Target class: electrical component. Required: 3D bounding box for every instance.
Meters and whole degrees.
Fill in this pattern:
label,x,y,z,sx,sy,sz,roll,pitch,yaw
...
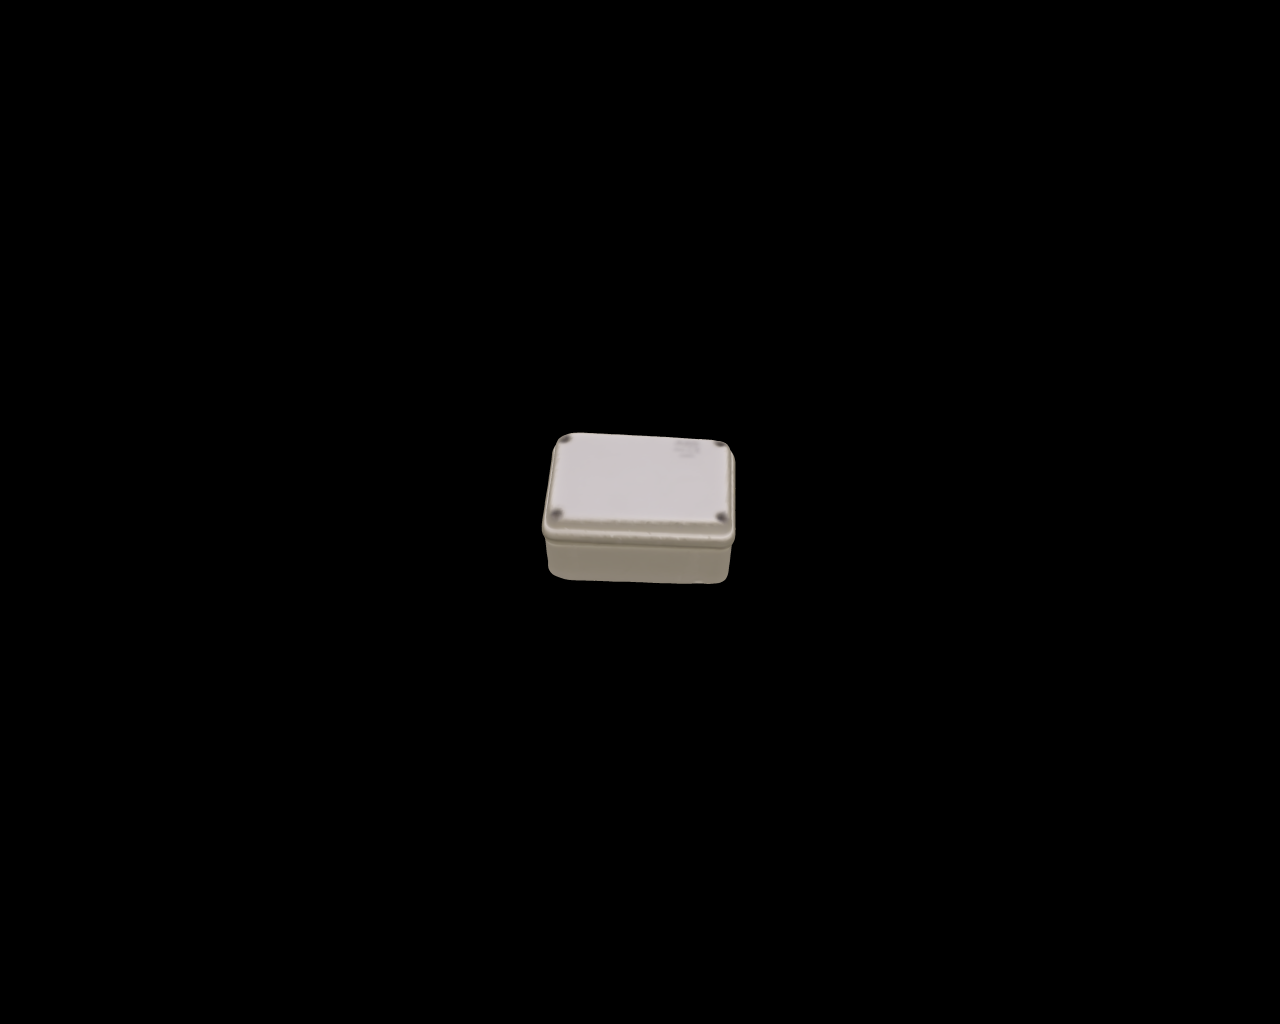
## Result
label,x,y,z,sx,sy,sz,roll,pitch,yaw
electrical component,0.001,-0.003,0.650,0.113,0.078,0.057,2,-40,2
